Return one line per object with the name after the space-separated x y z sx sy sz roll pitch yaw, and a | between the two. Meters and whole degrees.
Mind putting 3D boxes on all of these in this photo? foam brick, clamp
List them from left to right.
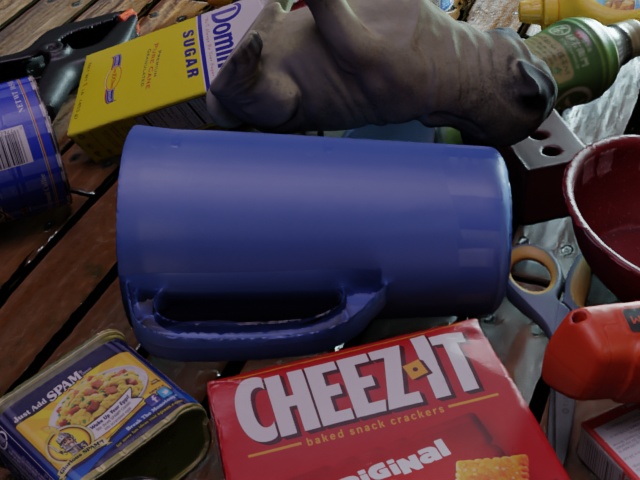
-0.250 -0.159 0.969 0.165 0.036 0.209 17 42 27 | clamp
0.159 -0.056 0.782 0.053 0.051 0.078 -13 39 -9 | foam brick

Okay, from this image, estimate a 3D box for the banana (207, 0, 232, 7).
-0.016 -0.233 1.031 0.198 0.037 0.069 18 44 27 | banana

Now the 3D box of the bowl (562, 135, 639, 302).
0.227 0.002 0.685 0.162 0.055 0.162 6 42 -6 | bowl

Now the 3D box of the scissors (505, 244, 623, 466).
0.137 0.062 0.667 0.096 0.016 0.201 18 44 23 | scissors

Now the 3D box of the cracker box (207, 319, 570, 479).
0.042 0.144 0.535 0.164 0.072 0.214 -12 39 -9 | cracker box

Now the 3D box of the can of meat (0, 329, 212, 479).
-0.125 0.111 0.608 0.102 0.057 0.084 -35 50 -30 | can of meat

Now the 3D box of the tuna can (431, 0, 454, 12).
0.087 -0.246 1.037 0.086 0.034 0.086 -4 39 3 | tuna can

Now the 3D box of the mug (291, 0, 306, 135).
0.012 -0.134 0.878 0.117 0.093 0.081 22 38 -25 | mug

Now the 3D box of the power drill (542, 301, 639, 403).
0.182 0.109 0.503 0.184 0.057 0.188 -2 39 -23 | power drill

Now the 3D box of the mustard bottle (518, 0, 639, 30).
0.273 -0.206 0.946 0.191 0.058 0.096 -1 39 6 | mustard bottle

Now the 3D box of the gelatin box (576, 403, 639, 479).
0.195 0.123 0.575 0.073 0.030 0.089 -20 42 -19 | gelatin box

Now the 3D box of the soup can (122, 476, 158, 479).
-0.080 0.174 0.517 0.068 0.068 0.102 -22 42 -19 | soup can

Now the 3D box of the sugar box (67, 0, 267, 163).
-0.113 -0.129 0.850 0.176 0.048 0.093 -16 51 25 | sugar box

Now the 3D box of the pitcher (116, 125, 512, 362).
-0.004 0.001 0.679 0.243 0.149 0.145 1 -4 3 | pitcher

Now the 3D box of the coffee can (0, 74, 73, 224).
-0.267 -0.055 0.792 0.140 0.103 0.103 -18 41 -16 | coffee can
